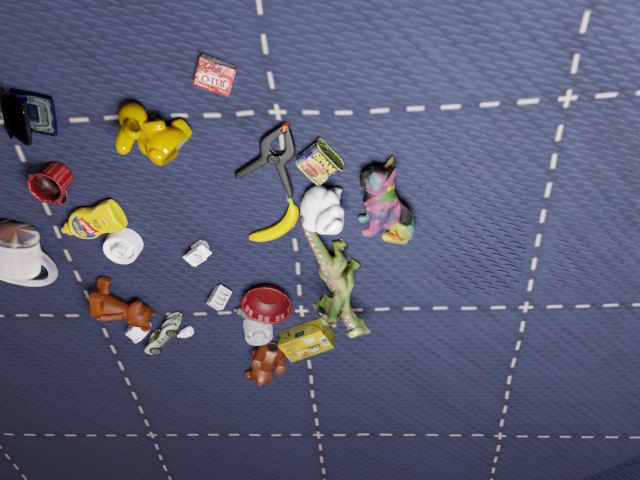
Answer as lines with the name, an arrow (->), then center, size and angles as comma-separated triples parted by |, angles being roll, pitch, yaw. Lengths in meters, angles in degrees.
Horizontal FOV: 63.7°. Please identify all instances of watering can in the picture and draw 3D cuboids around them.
watering can -> -0.963, 0.036, 1.541 | 0.347, 0.106, 0.219 | 16, 124, -8

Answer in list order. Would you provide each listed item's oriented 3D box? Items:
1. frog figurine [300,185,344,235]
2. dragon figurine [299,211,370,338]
frog figurine -> 0.004, -0.069, 1.371 | 0.122, 0.163, 0.135 | 37, 121, -19
dragon figurine -> 0.030, 0.128, 1.467 | 0.121, 0.249, 0.404 | -23, 124, 25
